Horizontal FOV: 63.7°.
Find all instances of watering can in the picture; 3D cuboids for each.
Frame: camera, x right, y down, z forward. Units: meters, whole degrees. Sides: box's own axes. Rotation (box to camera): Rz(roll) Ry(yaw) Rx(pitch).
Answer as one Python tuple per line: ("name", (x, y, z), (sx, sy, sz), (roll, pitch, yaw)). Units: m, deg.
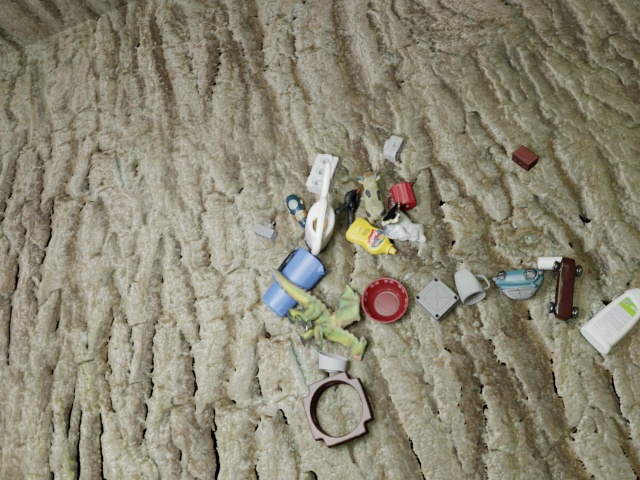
("watering can", (0.006, -0.096, 1.900), (0.104, 0.354, 0.220), (9, -24, -2))

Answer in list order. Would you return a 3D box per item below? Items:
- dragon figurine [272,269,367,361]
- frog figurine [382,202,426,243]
("dragon figurine", (0.023, 0.235, 1.765), (0.245, 0.414, 0.120), (-22, -15, -23))
("frog figurine", (0.304, -0.039, 1.864), (0.158, 0.121, 0.140), (42, 16, -19))
